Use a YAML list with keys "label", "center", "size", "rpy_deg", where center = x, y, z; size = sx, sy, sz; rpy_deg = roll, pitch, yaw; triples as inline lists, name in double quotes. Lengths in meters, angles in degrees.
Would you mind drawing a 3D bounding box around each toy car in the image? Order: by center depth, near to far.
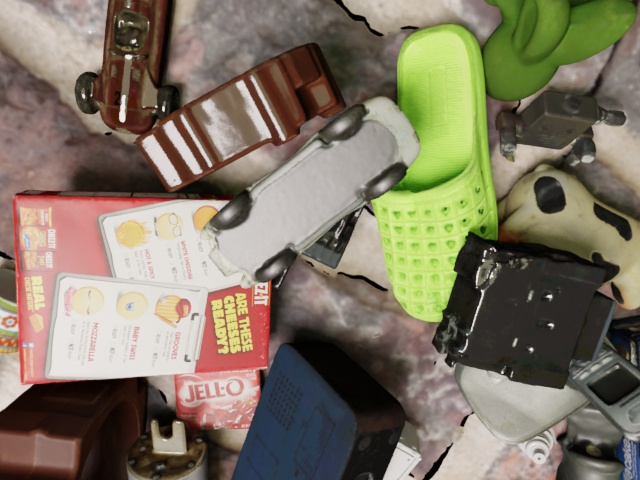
- label: "toy car"
  center: [-0.009, -0.038, 0.448]
  size: [0.202, 0.056, 0.073]
  rpy_deg: [-37, 100, 8]
- label: "toy car"
  center: [-0.166, -0.197, 0.487]
  size: [0.089, 0.053, 0.202]
  rpy_deg: [11, 101, 0]

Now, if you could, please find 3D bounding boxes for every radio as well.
- label: "radio"
  center: [-0.014, 0.227, 0.522]
  size: [0.073, 0.131, 0.229]
  rpy_deg: [9, 104, -42]

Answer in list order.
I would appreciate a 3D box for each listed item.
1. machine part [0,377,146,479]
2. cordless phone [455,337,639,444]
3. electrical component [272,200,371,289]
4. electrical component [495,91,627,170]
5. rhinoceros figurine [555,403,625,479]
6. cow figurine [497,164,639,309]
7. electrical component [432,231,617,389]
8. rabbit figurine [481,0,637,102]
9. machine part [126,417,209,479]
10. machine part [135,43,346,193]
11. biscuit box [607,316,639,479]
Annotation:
- label: "machine part"
  center: [-0.233, 0.227, 0.486]
  size: [0.087, 0.201, 0.201]
  rpy_deg: [5, 101, 0]
- label: "cordless phone"
  center: [0.220, 0.144, 0.493]
  size: [0.146, 0.184, 0.088]
  rpy_deg: [-36, 104, 5]
- label: "electrical component"
  center: [-0.001, -0.002, 0.515]
  size: [0.048, 0.075, 0.119]
  rpy_deg: [25, 94, -6]
- label: "electrical component"
  center: [0.221, -0.100, 0.509]
  size: [0.102, 0.078, 0.045]
  rpy_deg: [9, 75, -13]
- label: "rhinoceros figurine"
  center: [0.280, 0.248, 0.555]
  size: [0.073, 0.112, 0.190]
  rpy_deg: [7, 116, 25]
- label: "cow figurine"
  center: [0.269, 0.000, 0.522]
  size: [0.195, 0.085, 0.127]
  rpy_deg: [35, 104, -7]
- label: "electrical component"
  center: [0.178, 0.061, 0.460]
  size: [0.134, 0.058, 0.114]
  rpy_deg: [10, 105, -8]
- label: "rabbit figurine"
  center: [0.193, -0.200, 0.460]
  size: [0.121, 0.159, 0.170]
  rpy_deg: [-1, 116, -12]
- label: "machine part"
  center: [-0.150, 0.279, 0.547]
  size: [0.079, 0.079, 0.243]
  rpy_deg: [2, 113, -2]
- label: "machine part"
  center: [-0.064, -0.099, 0.450]
  size: [0.179, 0.179, 0.056]
  rpy_deg: [-27, 104, 3]
- label: "biscuit box"
  center: [0.346, 0.184, 0.567]
  size: [0.063, 0.059, 0.202]
  rpy_deg: [-9, 100, -2]
